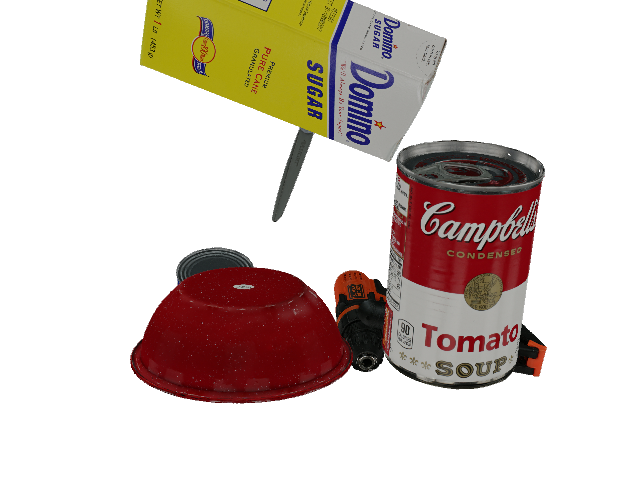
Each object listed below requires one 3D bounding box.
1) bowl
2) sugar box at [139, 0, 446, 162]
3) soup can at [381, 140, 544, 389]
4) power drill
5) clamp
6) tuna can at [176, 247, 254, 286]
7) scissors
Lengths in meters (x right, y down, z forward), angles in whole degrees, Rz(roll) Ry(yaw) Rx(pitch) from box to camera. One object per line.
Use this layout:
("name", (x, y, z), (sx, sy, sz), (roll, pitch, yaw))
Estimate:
("bowl", (-0.056, 0.059, 0.766), (0.162, 0.055, 0.162), (1, 16, 0))
("sugar box", (-0.020, -0.116, 0.662), (0.176, 0.048, 0.093), (23, -29, -1))
("soup can", (0.066, 0.011, 0.509), (0.068, 0.102, 0.068), (3, 22, -1))
("power drill", (0.110, 0.085, 1.204), (0.187, 0.057, 0.184), (-3, 27, -3))
("clamp", (0.133, 0.076, 0.993), (0.172, 0.039, 0.120), (21, 32, 23))
("tuna can", (-0.116, 0.046, 1.181), (0.086, 0.034, 0.086), (2, 36, -1))
("scissors", (0.010, -0.114, 0.976), (0.096, 0.202, 0.016), (4, -4, 13))
